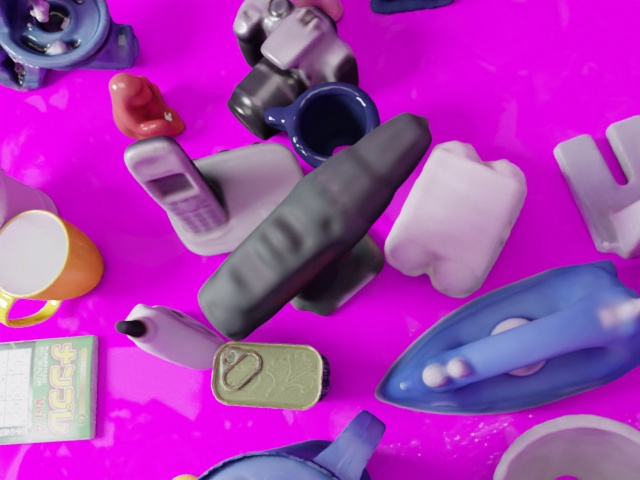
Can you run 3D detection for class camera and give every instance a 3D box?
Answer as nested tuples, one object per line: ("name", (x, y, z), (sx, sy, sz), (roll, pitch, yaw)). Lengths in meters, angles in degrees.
("camera", (-0.049, -0.189, 0.623), (0.143, 0.101, 0.137), (41, 85, 15))

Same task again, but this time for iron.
("iron", (0.167, 0.097, 0.503), (0.258, 0.141, 0.118), (-21, 75, 2))

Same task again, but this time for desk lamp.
("desk lamp", (0.302, -0.042, 0.482), (0.118, 0.214, 0.203), (-20, 75, 3))

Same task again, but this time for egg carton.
("egg carton", (0.137, -0.022, 0.574), (0.107, 0.069, 0.150), (25, 81, 13))

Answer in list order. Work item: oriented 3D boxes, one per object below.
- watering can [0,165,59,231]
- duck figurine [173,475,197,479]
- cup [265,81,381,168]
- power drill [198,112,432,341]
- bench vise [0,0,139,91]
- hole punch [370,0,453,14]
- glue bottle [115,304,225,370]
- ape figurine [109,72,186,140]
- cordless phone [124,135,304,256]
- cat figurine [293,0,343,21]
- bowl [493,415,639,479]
("watering can", (-0.368, -0.043, 0.581), (0.101, 0.194, 0.172), (-28, 74, 0))
("duck figurine", (-0.141, 0.278, 0.530), (0.077, 0.086, 0.104), (13, 78, 11))
("cup", (0.005, -0.105, 0.598), (0.117, 0.095, 0.092), (11, 78, 10))
("power drill", (0.005, 0.002, 0.513), (0.230, 0.208, 0.075), (-41, 75, -3))
("bench vise", (-0.328, -0.234, 0.609), (0.207, 0.220, 0.121), (-21, 74, 3))
("hole punch", (0.101, -0.320, 0.639), (0.108, 0.091, 0.101), (-6, 76, 6))
("glue bottle", (-0.145, 0.087, 0.531), (0.078, 0.173, 0.037), (31, 83, 14))
("ape figurine", (-0.202, -0.153, 0.639), (0.076, 0.092, 0.078), (-5, 76, 7))
("cordless phone", (-0.092, -0.055, 0.552), (0.147, 0.185, 0.094), (-18, 75, 3))
("cat figurine", (-0.025, -0.323, 0.643), (0.067, 0.118, 0.128), (-20, 75, 3))
("bowl", (0.227, 0.237, 0.496), (0.167, 0.075, 0.167), (-2, 76, 7))
